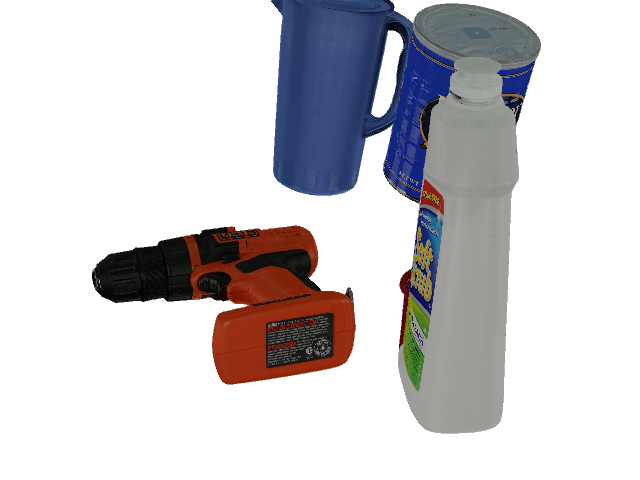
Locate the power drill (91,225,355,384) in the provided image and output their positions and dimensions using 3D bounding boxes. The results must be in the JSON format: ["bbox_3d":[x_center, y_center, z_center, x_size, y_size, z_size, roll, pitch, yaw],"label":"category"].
[{"bbox_3d":[-0.068,0.041,0.804,0.184,0.057,0.188,-10,23,-18],"label":"power drill"}]

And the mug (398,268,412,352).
[{"bbox_3d":[0.115,0.073,1.017,0.093,0.081,0.117,-2,28,-11],"label":"mug"}]

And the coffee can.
[{"bbox_3d":[0.114,-0.111,0.886,0.102,0.140,0.103,7,36,-5],"label":"coffee can"}]

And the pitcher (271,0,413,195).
[{"bbox_3d":[0.017,-0.180,1.295,0.144,0.243,0.149,-5,28,-25],"label":"pitcher"}]

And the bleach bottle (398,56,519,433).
[{"bbox_3d":[0.092,0.001,0.696,0.068,0.251,0.102,-3,31,-5],"label":"bleach bottle"}]
